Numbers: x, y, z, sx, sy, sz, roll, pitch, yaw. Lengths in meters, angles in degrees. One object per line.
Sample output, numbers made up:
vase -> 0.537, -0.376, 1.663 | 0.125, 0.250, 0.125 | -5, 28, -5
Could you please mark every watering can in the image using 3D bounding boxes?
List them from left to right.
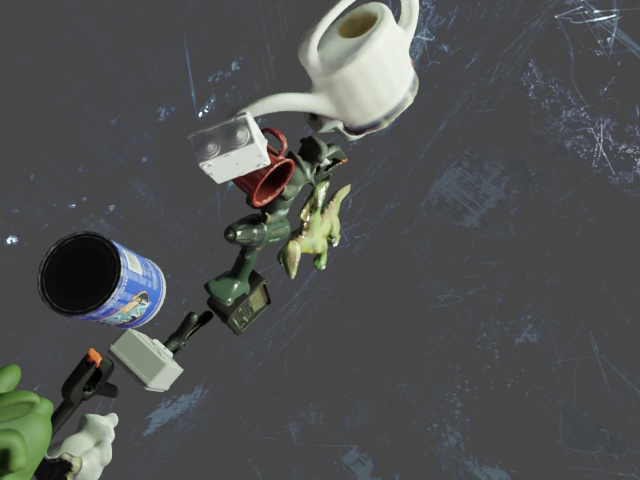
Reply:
watering can -> 0.029, -0.245, 0.793 | 0.348, 0.106, 0.220 | -44, 139, -2

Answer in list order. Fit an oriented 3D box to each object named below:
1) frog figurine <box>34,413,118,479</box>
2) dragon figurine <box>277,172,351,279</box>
frog figurine -> -0.464, 0.413, 1.002 | 0.137, 0.122, 0.160 | -19, -177, 14
dragon figurine -> 0.004, -0.063, 1.244 | 0.237, 0.122, 0.419 | 107, 10, -56
